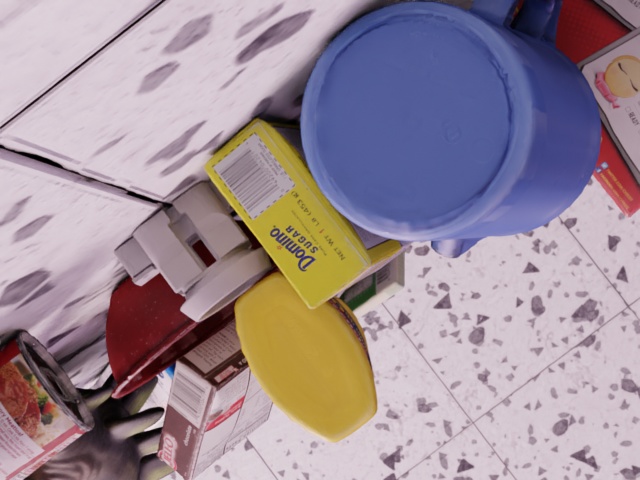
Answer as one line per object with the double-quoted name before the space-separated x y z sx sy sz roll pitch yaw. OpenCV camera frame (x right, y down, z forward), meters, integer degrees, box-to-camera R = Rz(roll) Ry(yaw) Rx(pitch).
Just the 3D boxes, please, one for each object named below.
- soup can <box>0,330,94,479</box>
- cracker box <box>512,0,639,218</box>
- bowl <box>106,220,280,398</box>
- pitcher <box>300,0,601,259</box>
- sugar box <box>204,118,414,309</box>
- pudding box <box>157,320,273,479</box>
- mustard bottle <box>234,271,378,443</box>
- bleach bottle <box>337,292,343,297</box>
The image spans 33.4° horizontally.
"soup can" -0.187 0.107 0.591 0.102 0.068 0.068 -36 175 -5
"cracker box" 0.235 -0.143 0.675 0.214 0.164 0.072 -39 177 24
"bowl" -0.085 0.034 0.703 0.162 0.055 0.162 -37 176 -4
"pitcher" 0.080 -0.070 0.578 0.145 0.149 0.242 -22 177 18
"sugar box" 0.001 -0.018 0.603 0.048 0.093 0.176 -37 175 10
"pudding box" -0.067 0.109 0.764 0.089 0.039 0.114 -35 154 -42
"mustard bottle" -0.003 0.065 0.660 0.058 0.096 0.191 -37 177 1
"bleach bottle" -0.005 0.001 0.810 0.102 0.068 0.251 20 116 -48
